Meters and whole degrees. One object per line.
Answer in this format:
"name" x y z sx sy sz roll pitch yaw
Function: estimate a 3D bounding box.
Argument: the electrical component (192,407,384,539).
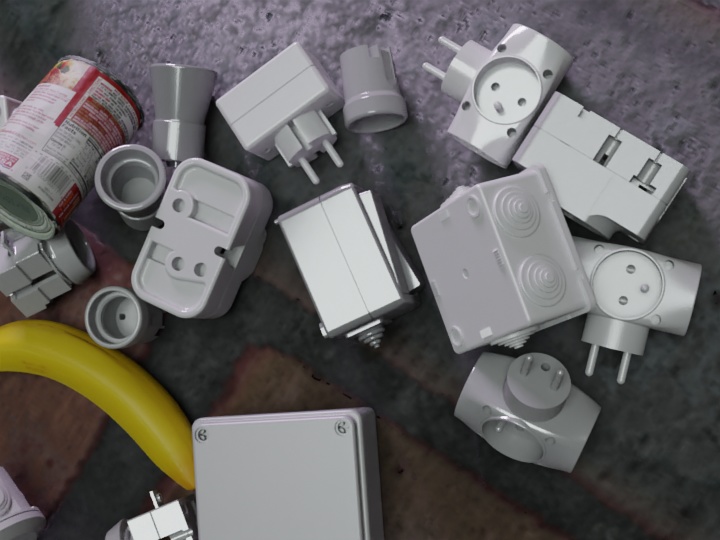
"electrical component" -0.044 0.142 0.670 0.109 0.056 0.108 -5 86 13

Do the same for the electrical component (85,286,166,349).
"electrical component" -0.152 0.031 0.707 0.040 0.046 0.040 -1 87 14

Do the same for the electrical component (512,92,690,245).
"electrical component" 0.140 -0.056 0.638 0.089 0.050 0.055 33 95 13

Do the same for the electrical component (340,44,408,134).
"electrical component" 0.007 -0.114 0.680 0.040 0.040 0.046 -11 79 13

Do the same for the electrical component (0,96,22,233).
"electrical component" -0.264 -0.069 0.738 0.100 0.048 0.099 -7 86 13

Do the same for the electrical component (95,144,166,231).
"electrical component" -0.144 -0.050 0.699 0.044 0.065 0.044 1 76 -2

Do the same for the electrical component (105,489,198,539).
"electrical component" -0.130 0.177 0.695 0.055 0.048 0.066 -23 82 4

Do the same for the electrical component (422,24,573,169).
"electrical component" 0.077 -0.115 0.660 0.079 0.044 0.077 33 95 13

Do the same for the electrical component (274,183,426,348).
"electrical component" 0.000 0.000 0.664 0.061 0.062 0.096 -25 82 11

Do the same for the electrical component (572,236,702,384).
"electrical component" 0.153 0.026 0.634 0.077 0.044 0.079 14 91 14

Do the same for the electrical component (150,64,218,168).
"electrical component" -0.119 -0.100 0.709 0.044 0.044 0.065 6 94 14

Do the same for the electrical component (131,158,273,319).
"electrical component" -0.098 -0.018 0.689 0.054 0.059 0.095 24 93 14

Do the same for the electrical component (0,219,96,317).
"electrical component" -0.212 -0.005 0.719 0.055 0.066 0.048 -26 46 4

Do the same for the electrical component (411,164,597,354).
"electrical component" 0.080 -0.003 0.627 0.048 0.100 0.099 -16 82 -28

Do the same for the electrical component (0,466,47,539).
"electrical component" -0.253 0.172 0.708 0.080 0.080 0.051 -43 74 8

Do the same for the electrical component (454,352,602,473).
"electrical component" 0.101 0.075 0.630 0.077 0.079 0.044 25 57 14

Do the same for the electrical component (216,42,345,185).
"electrical component" -0.040 -0.091 0.685 0.066 0.047 0.076 -35 80 9
